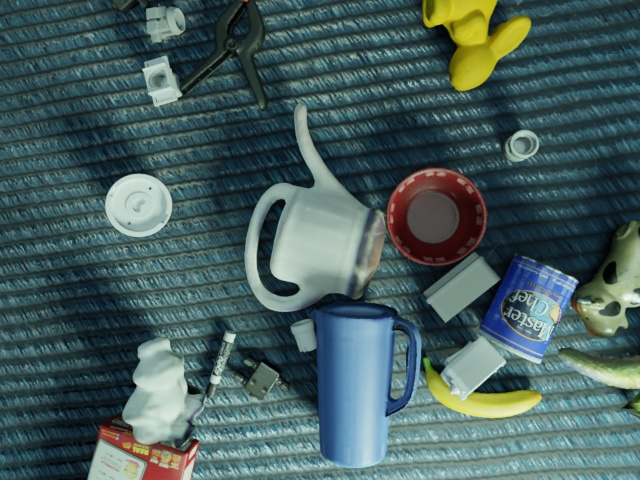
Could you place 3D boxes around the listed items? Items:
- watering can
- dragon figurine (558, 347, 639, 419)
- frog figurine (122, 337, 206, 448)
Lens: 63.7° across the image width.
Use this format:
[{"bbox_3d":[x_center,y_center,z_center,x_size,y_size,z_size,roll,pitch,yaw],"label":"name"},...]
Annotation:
[{"bbox_3d":[0.003,-0.043,0.854,0.224,0.348,0.103,15,-3,6],"label":"watering can"},{"bbox_3d":[0.588,0.189,0.776,0.410,0.244,0.122,33,-6,-2],"label":"dragon figurine"},{"bbox_3d":[-0.273,0.248,0.854,0.121,0.158,0.140,-18,18,34],"label":"frog figurine"}]
